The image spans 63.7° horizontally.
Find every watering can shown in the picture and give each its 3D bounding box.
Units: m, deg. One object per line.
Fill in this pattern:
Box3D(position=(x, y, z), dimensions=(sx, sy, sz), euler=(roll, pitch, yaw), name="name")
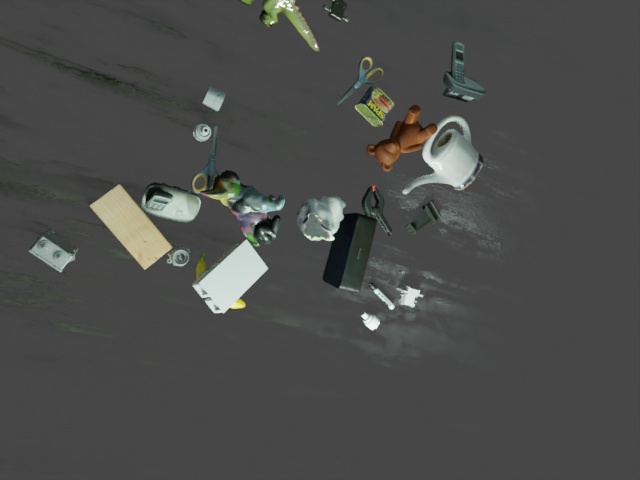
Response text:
Box3D(position=(0.416, -0.246, 1.714), dimensions=(0.222, 0.104, 0.351), euler=(37, 76, -22), name="watering can")

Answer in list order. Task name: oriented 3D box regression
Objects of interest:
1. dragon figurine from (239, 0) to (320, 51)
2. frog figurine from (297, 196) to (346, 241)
Box3D(position=(-0.105, -0.697, 1.397), dimensions=(0.407, 0.242, 0.124), euler=(36, 74, -19), name="dragon figurine")
Box3D(position=(0.005, -0.078, 1.550), dimensions=(0.136, 0.120, 0.163), euler=(37, 41, -13), name="frog figurine")
